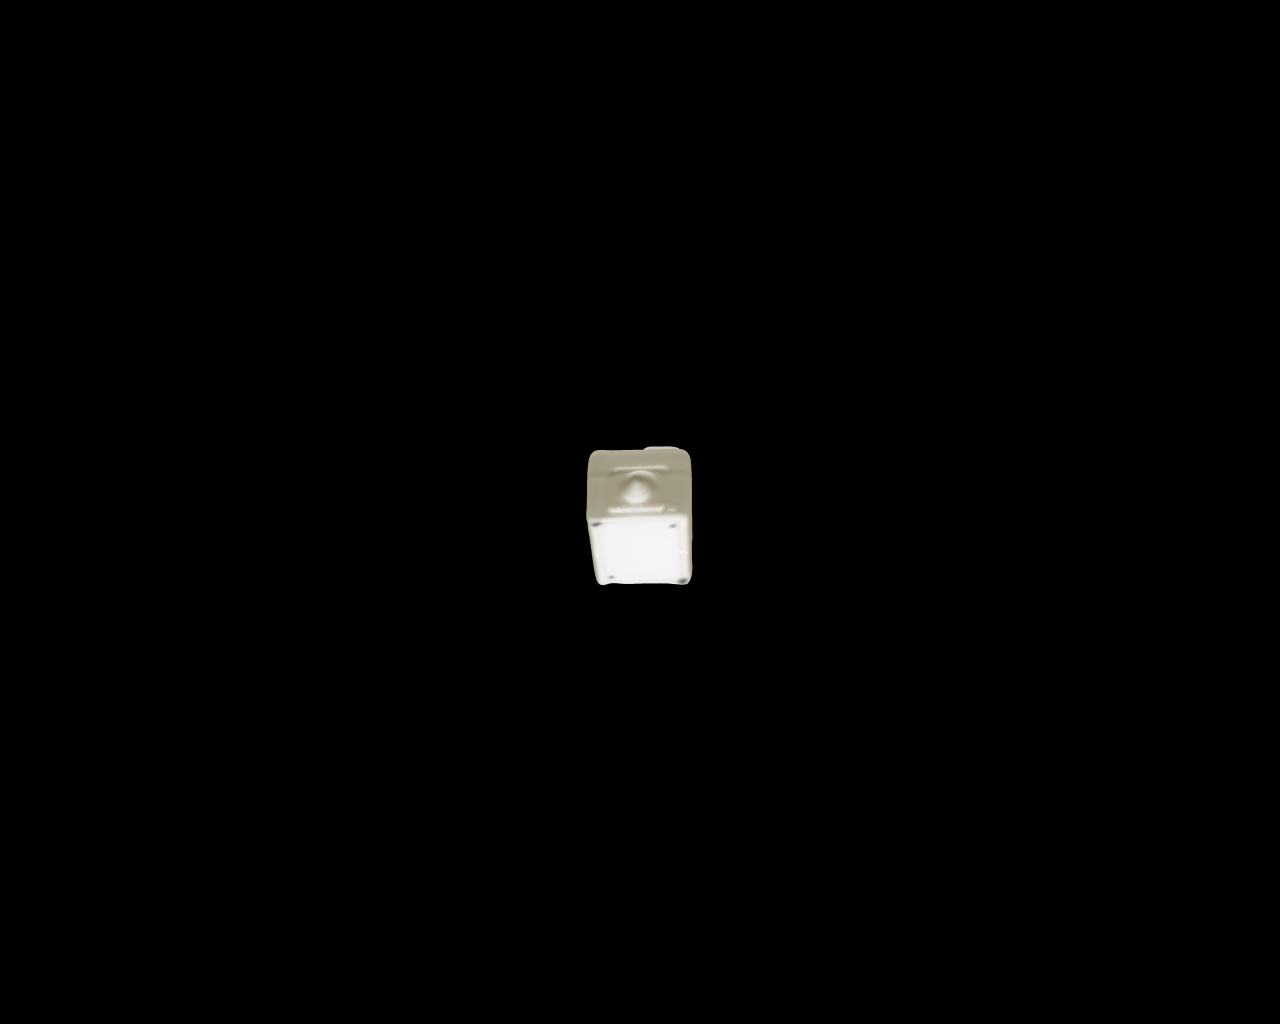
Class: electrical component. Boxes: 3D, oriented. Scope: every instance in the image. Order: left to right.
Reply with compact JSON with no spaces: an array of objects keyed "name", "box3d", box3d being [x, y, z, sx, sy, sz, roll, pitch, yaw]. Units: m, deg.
[{"name":"electrical component","box3d":[0.001,-0.003,0.650,0.062,0.061,0.096,-1,-34,2]}]
